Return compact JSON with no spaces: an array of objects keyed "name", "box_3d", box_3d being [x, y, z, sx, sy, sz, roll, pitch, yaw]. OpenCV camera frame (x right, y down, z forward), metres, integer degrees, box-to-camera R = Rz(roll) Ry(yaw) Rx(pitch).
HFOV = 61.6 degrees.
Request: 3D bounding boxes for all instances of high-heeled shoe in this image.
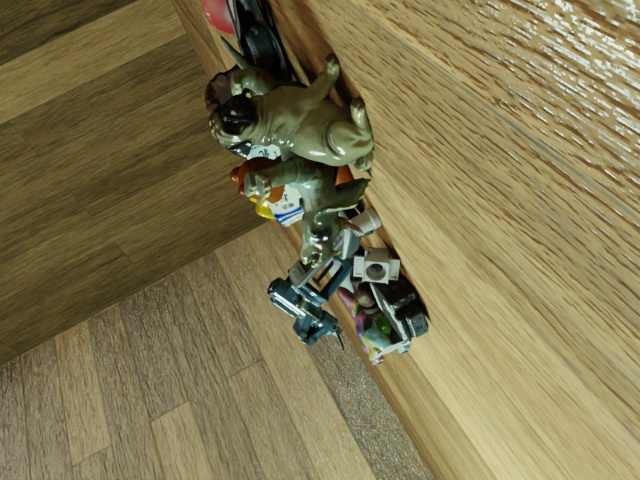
[{"name":"high-heeled shoe","box_3d":[-0.094,-0.311,0.921,0.145,0.086,0.248,-168,55,-84]}]

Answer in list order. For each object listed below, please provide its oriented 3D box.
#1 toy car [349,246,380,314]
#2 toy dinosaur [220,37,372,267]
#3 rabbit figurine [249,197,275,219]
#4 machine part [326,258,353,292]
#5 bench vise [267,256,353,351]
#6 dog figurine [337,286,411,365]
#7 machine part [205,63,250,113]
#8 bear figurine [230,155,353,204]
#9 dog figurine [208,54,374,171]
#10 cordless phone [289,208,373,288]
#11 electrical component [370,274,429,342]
[{"name":"toy car","box_3d":[0.092,0.085,1.196,0.089,0.053,0.202,60,-170,-21]},{"name":"toy dinosaur","box_3d":[-0.036,-0.165,0.859,0.131,0.192,0.404,140,120,-64]},{"name":"rabbit figurine","box_3d":[-0.084,-0.138,1.421,0.162,0.173,0.122,-68,29,18]},{"name":"machine part","box_3d":[0.057,0.069,1.440,0.243,0.079,0.079,62,174,-13]},{"name":"bench vise","box_3d":[0.005,0.124,1.276,0.223,0.240,0.129,38,179,-9]},{"name":"dog figurine","box_3d":[0.123,0.182,1.303,0.219,0.108,0.191,61,175,25]},{"name":"machine part","box_3d":[-0.150,-0.286,1.132,0.179,0.179,0.056,64,170,-23]},{"name":"bear figurine","box_3d":[-0.052,-0.111,0.970,0.120,0.196,0.131,46,165,57]},{"name":"dog figurine","box_3d":[-0.038,-0.141,0.744,0.172,0.190,0.121,59,174,8]},{"name":"cordless phone","box_3d":[-0.003,-0.004,1.055,0.088,0.184,0.147,31,-161,-49]},{"name":"electrical component","box_3d":[0.151,0.123,1.011,0.134,0.058,0.114,53,172,50]}]
